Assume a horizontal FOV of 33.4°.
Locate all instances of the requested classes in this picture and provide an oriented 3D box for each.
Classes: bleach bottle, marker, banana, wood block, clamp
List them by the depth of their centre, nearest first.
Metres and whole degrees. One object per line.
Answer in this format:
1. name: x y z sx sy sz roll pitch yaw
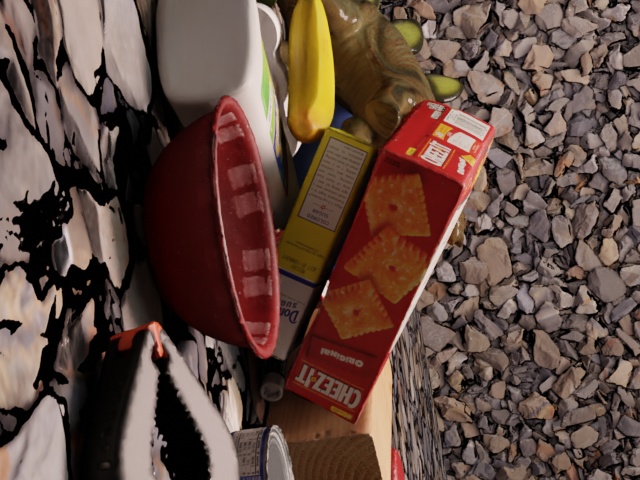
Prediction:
1. clamp: -0.060 0.144 0.505 0.164 0.036 0.210 13 62 -56
2. bleach bottle: -0.056 -0.082 0.797 0.251 0.068 0.102 70 14 -65
3. banana: -0.011 -0.135 0.861 0.069 0.037 0.198 64 18 -48
4. marker: -0.035 0.093 0.903 0.121 0.020 0.020 -83 162 -62
5. wood block: 0.012 0.146 0.925 0.206 0.091 0.090 -81 160 -63

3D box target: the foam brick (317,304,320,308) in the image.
1. foam brick: 0.013 0.064 1.151 0.078 0.051 0.053 -82 161 -62

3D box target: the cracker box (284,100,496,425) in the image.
1. cracker box: 0.055 0.010 0.834 0.214 0.072 0.164 -67 173 26

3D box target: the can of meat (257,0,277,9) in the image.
1. can of meat: -0.067 -0.253 0.902 0.102 0.057 0.084 69 18 -54

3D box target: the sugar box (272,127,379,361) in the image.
1. sugar box: -0.006 0.001 0.835 0.176 0.048 0.093 -65 174 6

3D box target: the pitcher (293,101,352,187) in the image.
1. pitcher: 0.017 -0.094 1.134 0.144 0.149 0.243 45 32 -51

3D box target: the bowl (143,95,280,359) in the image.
1. bowl: -0.068 -0.004 0.652 0.162 0.055 0.162 -8 90 -82

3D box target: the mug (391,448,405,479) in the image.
1. mug: 0.044 0.261 1.061 0.093 0.081 0.117 -83 163 -61

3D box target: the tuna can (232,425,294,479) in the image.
1. tuna can: -0.041 0.172 0.732 0.086 0.034 0.086 -8 90 -82

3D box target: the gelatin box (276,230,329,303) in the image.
1. gelatin box: -0.019 0.026 0.988 0.073 0.030 0.089 65 8 2
